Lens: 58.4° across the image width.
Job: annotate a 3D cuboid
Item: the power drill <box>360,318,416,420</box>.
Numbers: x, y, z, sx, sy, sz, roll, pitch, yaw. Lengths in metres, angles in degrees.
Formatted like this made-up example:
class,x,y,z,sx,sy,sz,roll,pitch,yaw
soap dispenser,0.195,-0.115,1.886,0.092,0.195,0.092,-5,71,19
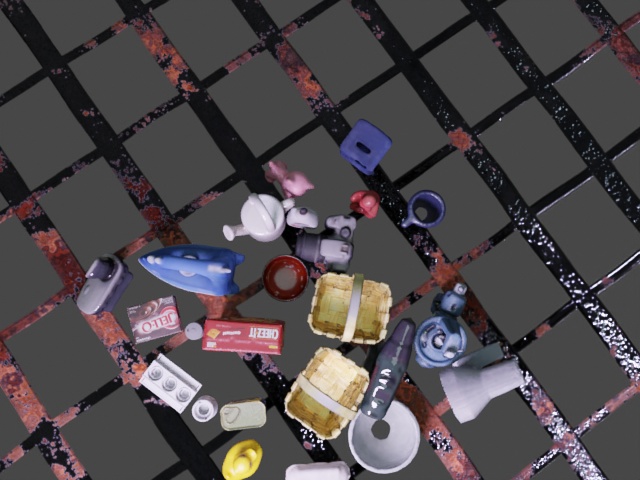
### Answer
class,x,y,z,sx,sy,sz,roll,pitch,yaw
power drill,0.148,0.283,1.294,0.075,0.208,0.230,20,83,1

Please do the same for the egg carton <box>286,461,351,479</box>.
class,x,y,z,sx,sy,sz,roll,pitch,yaw
egg carton,-0.003,0.569,1.324,0.150,0.069,0.107,-4,83,-3

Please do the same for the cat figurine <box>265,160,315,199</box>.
class,x,y,z,sx,sy,sz,roll,pitch,yaw
cat figurine,-0.075,-0.147,1.382,0.128,0.117,0.067,41,84,3

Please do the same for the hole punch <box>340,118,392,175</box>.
class,x,y,z,sx,sy,sz,roll,pitch,yaw
hole punch,0.113,-0.228,1.413,0.108,0.091,0.101,36,83,3

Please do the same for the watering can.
class,x,y,z,sx,sy,sz,roll,pitch,yaw
watering can,-0.138,-0.051,1.330,0.101,0.194,0.173,40,83,3

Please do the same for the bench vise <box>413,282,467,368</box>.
class,x,y,z,sx,sy,sz,roll,pitch,yaw
bench vise,0.280,0.195,1.304,0.121,0.219,0.207,6,83,-1

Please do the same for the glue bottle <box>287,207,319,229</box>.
class,x,y,z,sx,sy,sz,roll,pitch,yaw
glue bottle,-0.040,-0.056,1.345,0.078,0.173,0.037,6,83,-1

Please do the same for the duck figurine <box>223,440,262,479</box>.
class,x,y,z,sx,sy,sz,roll,pitch,yaw
duck figurine,-0.181,0.514,1.315,0.104,0.086,0.077,-43,86,-6

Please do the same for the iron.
class,x,y,z,sx,sy,sz,roll,pitch,yaw
iron,-0.313,0.060,1.336,0.258,0.141,0.119,8,83,-1

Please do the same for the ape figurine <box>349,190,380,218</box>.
class,x,y,z,sx,sy,sz,roll,pitch,yaw
ape figurine,0.115,-0.092,1.396,0.076,0.092,0.078,-28,85,-5

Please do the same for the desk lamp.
class,x,y,z,sx,sy,sz,roll,pitch,yaw
desk lamp,0.360,0.315,1.296,0.203,0.213,0.118,-23,84,-5

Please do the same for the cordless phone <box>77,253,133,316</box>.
class,x,y,z,sx,sy,sz,roll,pitch,yaw
cordless phone,-0.512,0.098,1.302,0.094,0.185,0.148,26,83,1

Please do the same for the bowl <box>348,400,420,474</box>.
class,x,y,z,sx,sy,sz,roll,pitch,yaw
bowl,0.146,0.453,1.341,0.167,0.074,0.167,0,83,-2

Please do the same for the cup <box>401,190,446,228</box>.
class,x,y,z,sx,sy,sz,roll,pitch,yaw
cup,0.241,-0.062,1.396,0.118,0.095,0.091,-36,86,-6

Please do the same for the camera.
class,x,y,z,sx,sy,sz,roll,pitch,yaw
camera,0.013,0.005,1.376,0.137,0.101,0.143,8,83,-1
